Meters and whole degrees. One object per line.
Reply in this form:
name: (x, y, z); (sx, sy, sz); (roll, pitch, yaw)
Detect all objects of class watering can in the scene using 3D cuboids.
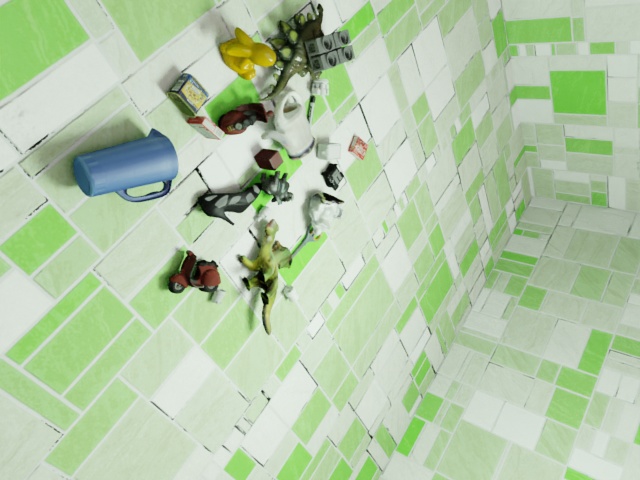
watering can: (-0.108, -0.368, 1.764); (0.104, 0.220, 0.356); (-5, 39, 24)

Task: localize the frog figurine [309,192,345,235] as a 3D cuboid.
frog figurine: (0.006, -0.102, 2.019); (0.124, 0.157, 0.138); (34, 25, 20)

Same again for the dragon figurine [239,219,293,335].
dragon figurine: (-0.164, 0.117, 1.874); (0.122, 0.403, 0.247); (9, 30, 32)
